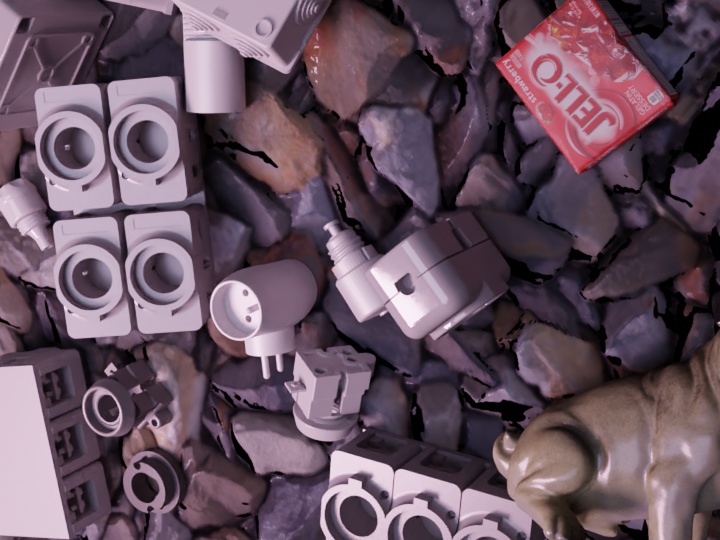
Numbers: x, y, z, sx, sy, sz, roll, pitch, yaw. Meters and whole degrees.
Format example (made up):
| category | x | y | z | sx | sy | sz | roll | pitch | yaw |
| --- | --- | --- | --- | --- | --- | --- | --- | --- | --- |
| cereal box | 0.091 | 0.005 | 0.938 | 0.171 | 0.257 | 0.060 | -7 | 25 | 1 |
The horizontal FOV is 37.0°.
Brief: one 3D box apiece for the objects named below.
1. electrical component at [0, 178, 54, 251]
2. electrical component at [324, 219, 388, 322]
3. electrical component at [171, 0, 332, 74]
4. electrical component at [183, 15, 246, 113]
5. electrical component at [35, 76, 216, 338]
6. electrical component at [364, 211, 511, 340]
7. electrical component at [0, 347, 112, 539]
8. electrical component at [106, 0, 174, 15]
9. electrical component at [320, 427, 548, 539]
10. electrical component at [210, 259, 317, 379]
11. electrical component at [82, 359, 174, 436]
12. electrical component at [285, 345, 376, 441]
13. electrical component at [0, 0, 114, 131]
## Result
| category | x | y | z | sx | sy | sz | roll | pitch | yaw |
| --- | --- | --- | --- | --- | --- | --- | --- | --- | --- |
| electrical component | -0.277 | -0.044 | 0.901 | 0.035 | 0.035 | 0.061 | -34 | 87 | 30 |
| electrical component | 0.000 | 0.000 | 0.755 | 0.040 | 0.040 | 0.078 | -36 | 83 | 30 |
| electrical component | -0.068 | -0.194 | 0.721 | 0.100 | 0.048 | 0.099 | 30 | 90 | 14 |
| electrical component | -0.105 | -0.155 | 0.775 | 0.043 | 0.043 | 0.081 | 6 | 104 | 28 |
| electrical component | -0.174 | -0.047 | 0.807 | 0.105 | 0.060 | 0.186 | -4 | 100 | 7 |
| electrical component | 0.054 | 0.005 | 0.694 | 0.054 | 0.095 | 0.059 | -39 | 81 | 30 |
| electrical component | -0.276 | 0.147 | 0.928 | 0.089 | 0.062 | 0.150 | -5 | 99 | 30 |
| electrical component | -0.151 | -0.283 | 0.732 | 0.105 | 0.060 | 0.186 | 49 | 127 | 54 |
| electrical component | 0.053 | 0.178 | 0.754 | 0.150 | 0.062 | 0.089 | 11 | 107 | 26 |
| electrical component | -0.067 | 0.038 | 0.778 | 0.043 | 0.077 | 0.079 | 0 | 102 | 28 |
| electrical component | -0.192 | 0.107 | 0.875 | 0.066 | 0.055 | 0.048 | 50 | 119 | 10 |
| electrical component | -0.023 | 0.090 | 0.780 | 0.048 | 0.066 | 0.055 | 47 | 135 | 52 |
| electrical component | -0.258 | -0.165 | 0.820 | 0.056 | 0.109 | 0.108 | 40 | 117 | 12 |
